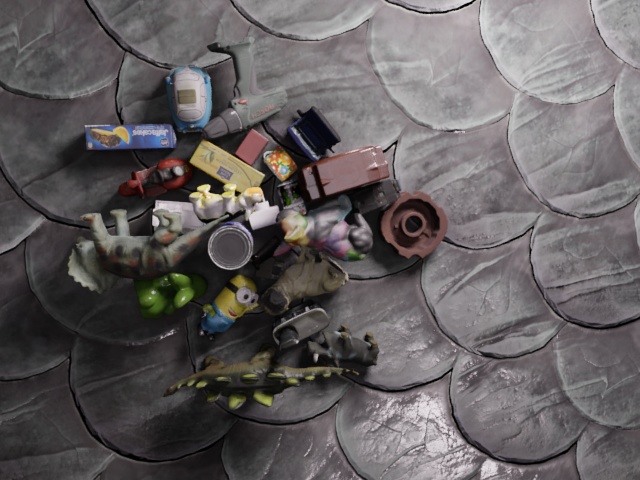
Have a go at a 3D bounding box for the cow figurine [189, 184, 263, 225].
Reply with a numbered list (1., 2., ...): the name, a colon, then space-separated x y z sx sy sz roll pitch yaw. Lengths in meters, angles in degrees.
1. cow figurine: -0.211 -0.077 1.248 0.167 0.068 0.098 0 122 11

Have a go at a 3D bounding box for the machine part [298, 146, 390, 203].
1. machine part: 0.051 -0.157 1.282 0.201 0.201 0.087 -16 94 -5

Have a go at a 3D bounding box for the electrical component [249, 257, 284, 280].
1. electrical component: -0.141 0.070 1.369 0.094 0.021 0.063 14 94 -12

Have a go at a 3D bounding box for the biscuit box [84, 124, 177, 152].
1. biscuit box: -0.450 -0.244 1.286 0.203 0.063 0.059 -3 96 -6

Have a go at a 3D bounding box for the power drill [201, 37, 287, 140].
1. power drill: -0.197 -0.360 1.260 0.232 0.086 0.207 -23 102 -25

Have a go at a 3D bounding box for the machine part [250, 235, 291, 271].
1. machine part: -0.113 0.018 1.328 0.139 0.039 0.084 -41 140 -14

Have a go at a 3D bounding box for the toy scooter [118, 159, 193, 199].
1. toy scooter: -0.391 -0.143 1.266 0.184 0.135 0.075 -20 96 -6

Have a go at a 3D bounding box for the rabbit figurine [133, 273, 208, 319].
1. rabbit figurine: -0.355 0.116 1.298 0.170 0.159 0.121 -14 87 -20

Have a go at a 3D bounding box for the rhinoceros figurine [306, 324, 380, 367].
1. rhinoceros figurine: 0.060 0.281 1.391 0.190 0.073 0.112 10 105 -10

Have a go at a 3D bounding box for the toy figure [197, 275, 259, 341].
1. toy figure: -0.233 0.165 1.338 0.180 0.082 0.089 -44 68 6

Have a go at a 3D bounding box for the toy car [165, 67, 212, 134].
1. toy car: -0.313 -0.338 1.275 0.109 0.103 0.161 -2 93 -6

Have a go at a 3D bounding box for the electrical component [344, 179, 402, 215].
1. electrical component: 0.134 -0.111 1.339 0.134 0.115 0.058 -23 100 -10

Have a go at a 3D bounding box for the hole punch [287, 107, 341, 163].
1. hole punch: -0.024 -0.248 1.307 0.092 0.116 0.142 -45 100 -8

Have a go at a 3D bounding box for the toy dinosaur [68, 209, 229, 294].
1. toy dinosaur: -0.409 0.027 1.228 0.405 0.131 0.192 2 103 9

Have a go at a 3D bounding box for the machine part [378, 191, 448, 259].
1. machine part: 0.238 -0.039 1.388 0.179 0.056 0.179 -1 95 -8

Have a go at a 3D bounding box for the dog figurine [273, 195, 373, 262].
1. dog figurine: -0.003 -0.004 1.244 0.219 0.108 0.191 -27 79 -38

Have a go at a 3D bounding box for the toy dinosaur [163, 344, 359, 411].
1. toy dinosaur: -0.148 0.336 1.305 0.472 0.198 0.105 -10 99 -4

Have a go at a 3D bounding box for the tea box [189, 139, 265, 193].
1. tea box: -0.222 -0.170 1.302 0.169 0.098 0.068 29 91 -6

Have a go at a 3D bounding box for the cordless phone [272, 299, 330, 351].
1. cordless phone: -0.046 0.216 1.312 0.147 0.184 0.088 -24 93 -4

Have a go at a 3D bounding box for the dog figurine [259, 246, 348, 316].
1. dog figurine: -0.040 0.124 1.353 0.172 0.121 0.190 32 102 -13
